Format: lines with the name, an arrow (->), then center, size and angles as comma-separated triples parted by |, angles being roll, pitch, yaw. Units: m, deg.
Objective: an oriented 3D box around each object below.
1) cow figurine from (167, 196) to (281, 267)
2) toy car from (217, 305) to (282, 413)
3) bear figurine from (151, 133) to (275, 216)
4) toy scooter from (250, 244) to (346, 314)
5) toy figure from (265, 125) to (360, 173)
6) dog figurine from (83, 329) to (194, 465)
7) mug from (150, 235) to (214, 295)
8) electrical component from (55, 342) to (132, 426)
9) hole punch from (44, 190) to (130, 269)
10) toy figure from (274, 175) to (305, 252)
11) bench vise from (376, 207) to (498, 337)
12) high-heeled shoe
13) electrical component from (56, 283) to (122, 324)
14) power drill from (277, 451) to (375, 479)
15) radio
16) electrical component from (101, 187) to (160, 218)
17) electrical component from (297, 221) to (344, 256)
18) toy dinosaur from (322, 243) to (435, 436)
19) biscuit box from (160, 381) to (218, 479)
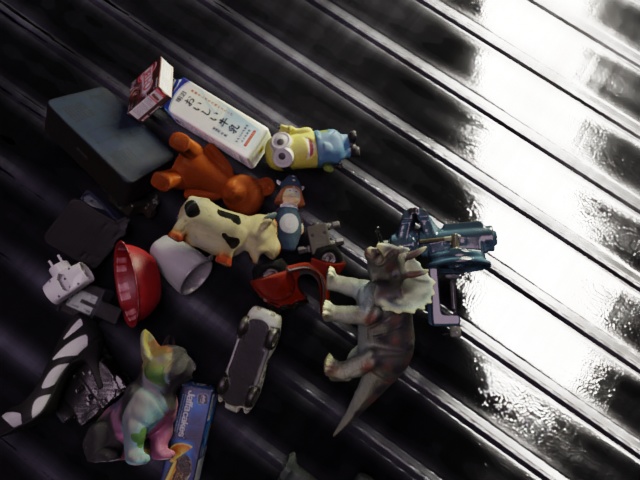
cow figurine -> -0.162, -0.017, 0.976 | 0.195, 0.085, 0.127 | 26, 84, -12
toy car -> -0.129, 0.221, 0.990 | 0.074, 0.056, 0.201 | 20, 94, 10
bear figurine -> -0.196, -0.106, 1.021 | 0.196, 0.132, 0.120 | 32, 99, 11
toy scooter -> -0.034, 0.092, 1.011 | 0.184, 0.075, 0.135 | -14, 93, 1
toy figure -> -0.017, -0.173, 1.051 | 0.180, 0.089, 0.082 | -7, 66, -9
dog figurine -> -0.311, 0.269, 0.935 | 0.192, 0.108, 0.219 | -7, 69, 24
mug -> -0.263, 0.033, 1.024 | 0.107, 0.080, 0.109 | 36, 60, 14
electrical component -> -0.431, 0.273, 0.996 | 0.134, 0.058, 0.115 | -40, 80, -6
hole punch -> -0.442, -0.022, 1.031 | 0.115, 0.092, 0.142 | 39, 95, -21
toy figure -> -0.060, -0.055, 1.045 | 0.064, 0.058, 0.154 | 15, 77, -41
bench vise -> 0.217, 0.058, 0.991 | 0.224, 0.128, 0.240 | -2, 77, 3
high-heeled shoe -> -0.490, 0.236, 0.936 | 0.249, 0.086, 0.145 | -26, 77, -7
electrical component -> -0.429, 0.122, 1.024 | 0.119, 0.047, 0.075 | 18, 82, 4
power drill -> -0.011, 0.493, 0.941 | 0.207, 0.086, 0.232 | 32, 81, 10
radio -> -0.401, -0.186, 1.034 | 0.229, 0.073, 0.131 | 44, 46, 6
electrical component -> -0.365, -0.085, 1.050 | 0.102, 0.078, 0.045 | 41, 108, 12
electrical component -> -0.002, -0.003, 1.050 | 0.094, 0.021, 0.063 | -14, 81, -1
toy dinosaur -> 0.103, 0.168, 0.937 | 0.192, 0.131, 0.404 | 0, 113, 9
biscuit box -> -0.238, 0.362, 0.975 | 0.063, 0.059, 0.202 | 11, 81, 3
